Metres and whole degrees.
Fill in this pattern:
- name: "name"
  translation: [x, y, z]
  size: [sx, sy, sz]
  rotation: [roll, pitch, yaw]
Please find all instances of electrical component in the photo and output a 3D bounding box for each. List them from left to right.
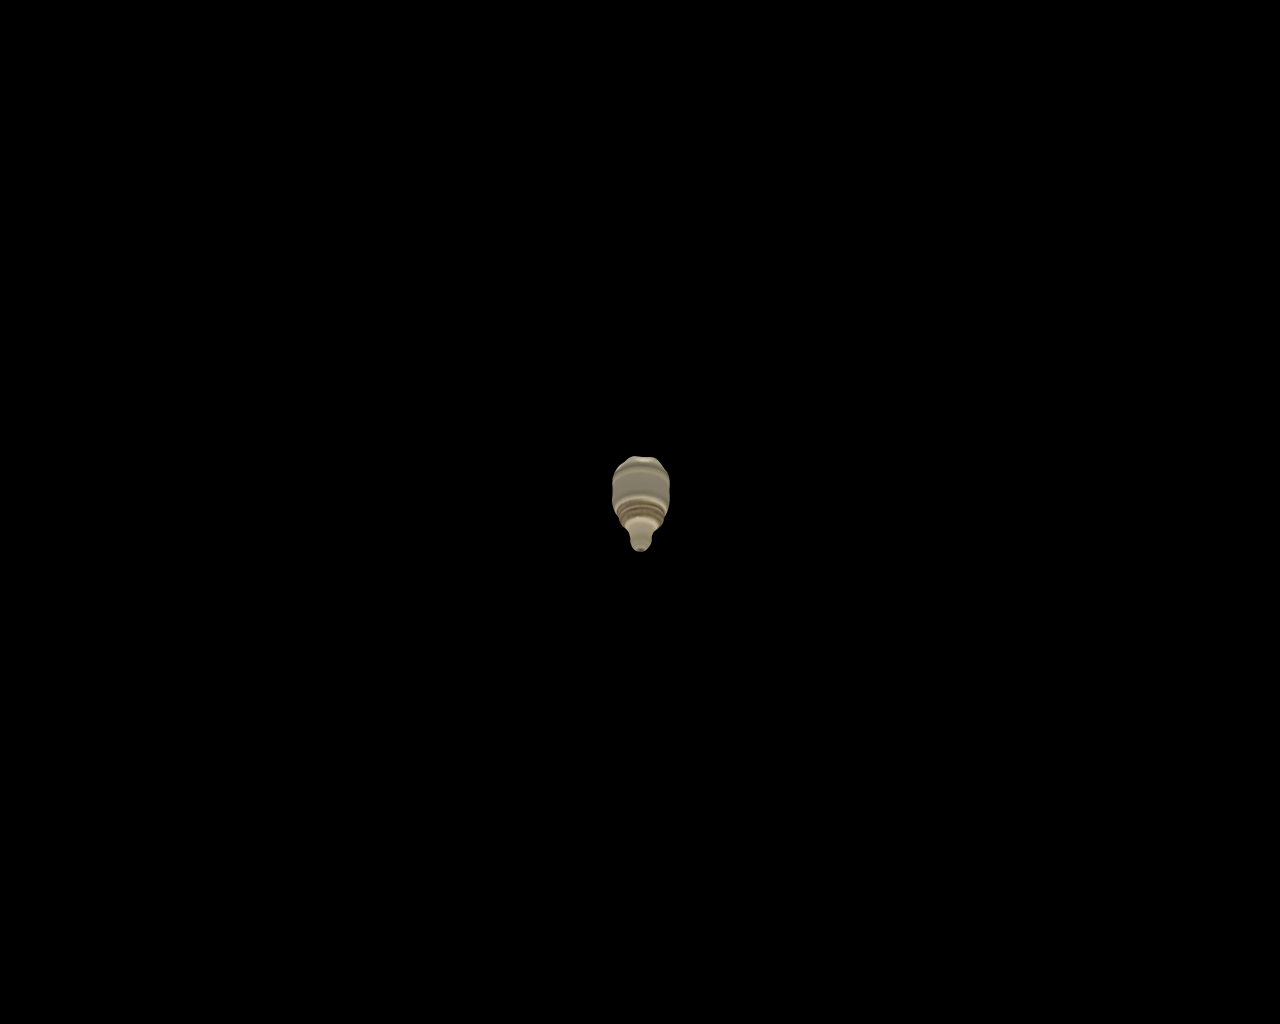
- name: "electrical component"
  translation: [0.001, -0.003, 0.650]
  size: [0.035, 0.061, 0.035]
  rotation: [0, -33, 0]
